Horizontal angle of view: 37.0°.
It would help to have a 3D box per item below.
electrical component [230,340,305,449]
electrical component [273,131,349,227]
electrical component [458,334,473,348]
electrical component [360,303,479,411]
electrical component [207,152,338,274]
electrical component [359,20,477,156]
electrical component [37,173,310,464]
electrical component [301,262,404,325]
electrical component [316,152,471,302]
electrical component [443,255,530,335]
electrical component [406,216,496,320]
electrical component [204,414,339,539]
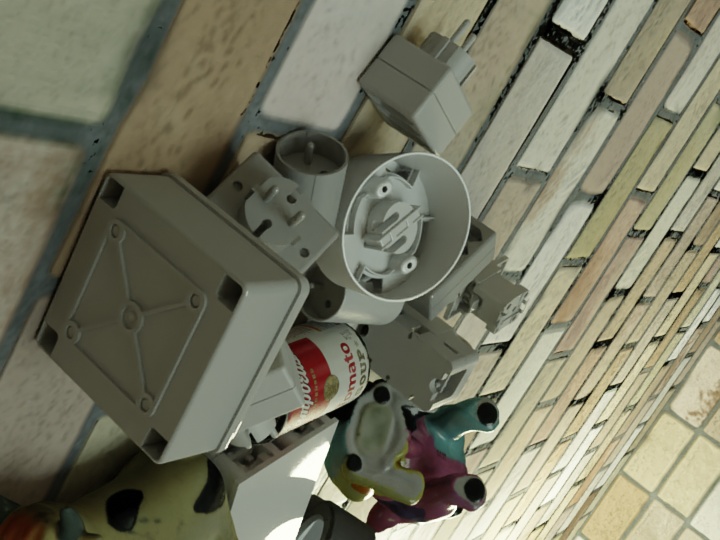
[{"bbox_3d":[-0.076,0.085,0.676,0.083,0.047,0.075,-22,129,3],"label":"electrical component"},{"bbox_3d":[-0.035,-0.039,0.653,0.043,0.043,0.081,-33,149,-39],"label":"electrical component"},{"bbox_3d":[0.062,0.098,1.016,0.079,0.044,0.077,-4,127,-60],"label":"electrical component"},{"bbox_3d":[0.046,0.067,0.888,0.056,0.089,0.050,-11,133,-57],"label":"electrical component"},{"bbox_3d":[-0.048,-0.027,0.581,0.047,0.066,0.077,-47,-175,-22],"label":"electrical component"},{"bbox_3d":[0.048,-0.124,0.683,0.076,0.047,0.066,-52,156,-2],"label":"electrical component"},{"bbox_3d":[-0.096,0.022,0.544,0.056,0.109,0.108,-3,126,-57],"label":"electrical component"},{"bbox_3d":[0.000,0.000,0.769,0.077,0.043,0.079,7,105,-55],"label":"electrical component"},{"bbox_3d":[0.018,-0.030,0.706,0.099,0.064,0.099,-11,105,-45],"label":"electrical component"},{"bbox_3d":[0.117,0.023,0.991,0.081,0.064,0.042,-27,144,-44],"label":"electrical component"},{"bbox_3d":[0.068,0.003,0.894,0.083,0.047,0.075,-43,154,-22],"label":"electrical component"},{"bbox_3d":[-0.096,0.183,0.825,0.105,0.060,0.186,-26,145,-46],"label":"electrical component"}]
